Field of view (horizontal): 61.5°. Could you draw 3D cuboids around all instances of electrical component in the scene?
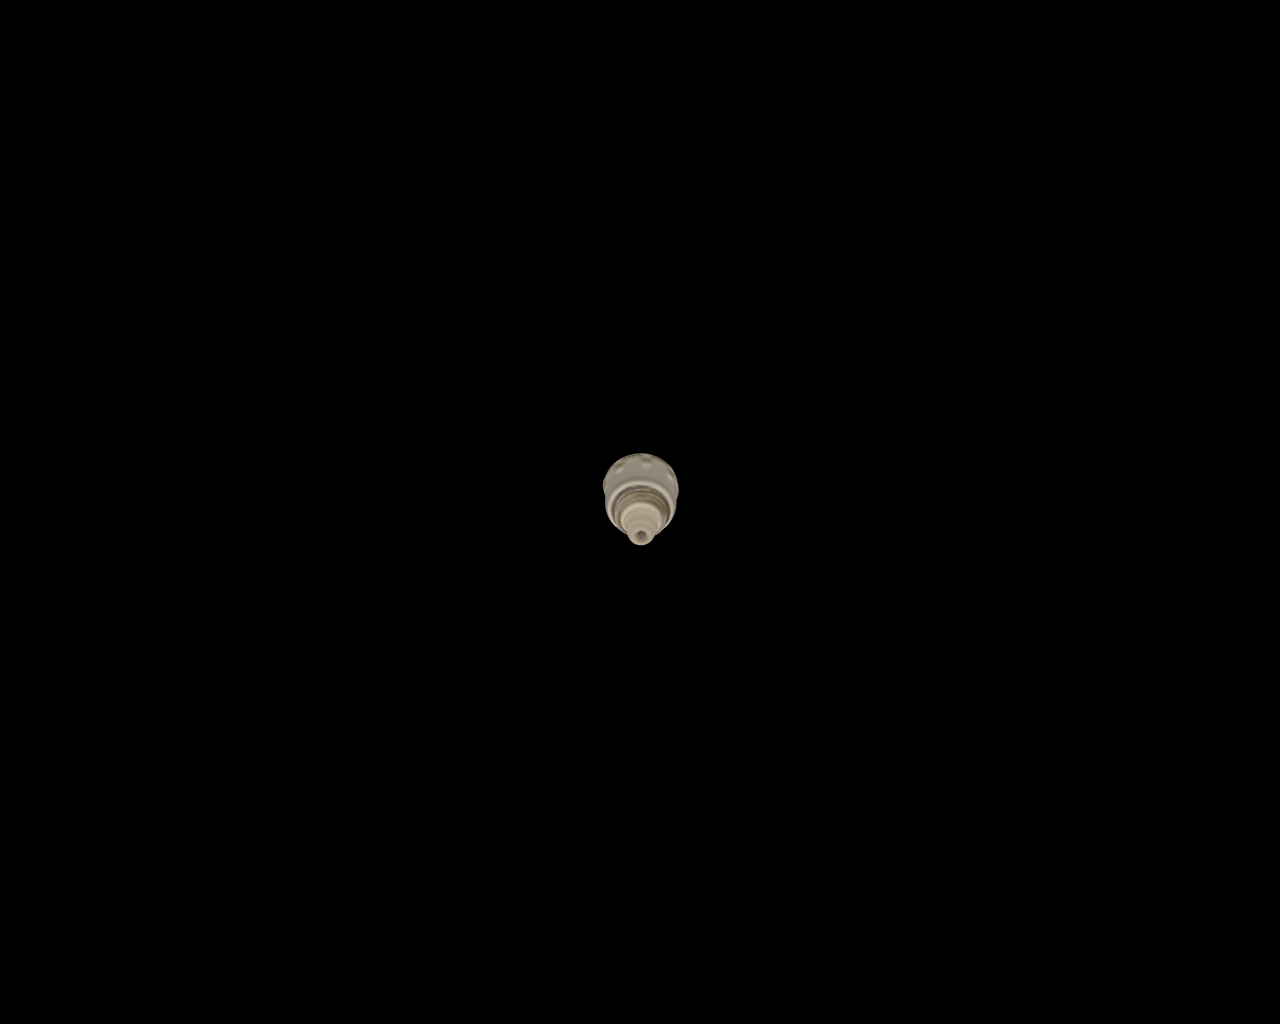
[{"bbox_3d":[0.001,-0.003,0.650,0.048,0.048,0.062,0,35,0],"label":"electrical component"}]
